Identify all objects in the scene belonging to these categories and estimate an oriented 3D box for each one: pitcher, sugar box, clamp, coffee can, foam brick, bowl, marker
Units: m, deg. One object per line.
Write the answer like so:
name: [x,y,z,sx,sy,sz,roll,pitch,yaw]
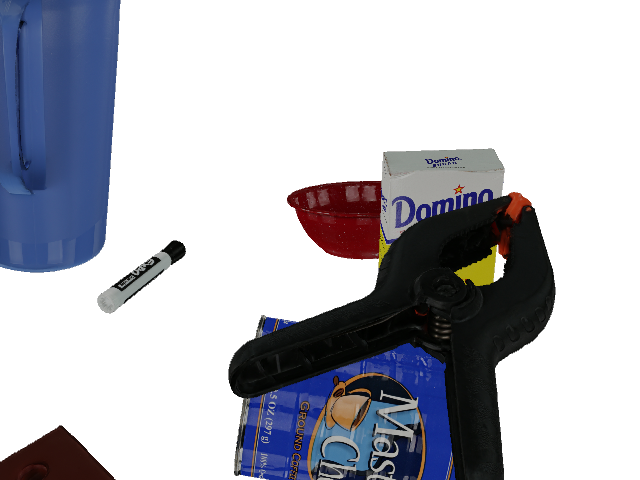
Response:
pitcher: [-0.226,-0.097,0.843,0.145,0.243,0.148,25,31,36]
sugar box: [0.095,0.014,0.874,0.093,0.176,0.048,-3,31,-4]
clamp: [0.058,0.041,0.459,0.120,0.039,0.171,36,54,23]
coffee can: [0.023,0.108,0.673,0.140,0.103,0.103,9,0,1]
foam brick: [-0.116,0.135,0.490,0.052,0.051,0.078,-31,43,-30]
bowl: [0.047,-0.019,1.075,0.162,0.055,0.162,-2,14,0]
marker: [-0.160,0.031,0.973,0.020,0.020,0.121,0,24,29]
